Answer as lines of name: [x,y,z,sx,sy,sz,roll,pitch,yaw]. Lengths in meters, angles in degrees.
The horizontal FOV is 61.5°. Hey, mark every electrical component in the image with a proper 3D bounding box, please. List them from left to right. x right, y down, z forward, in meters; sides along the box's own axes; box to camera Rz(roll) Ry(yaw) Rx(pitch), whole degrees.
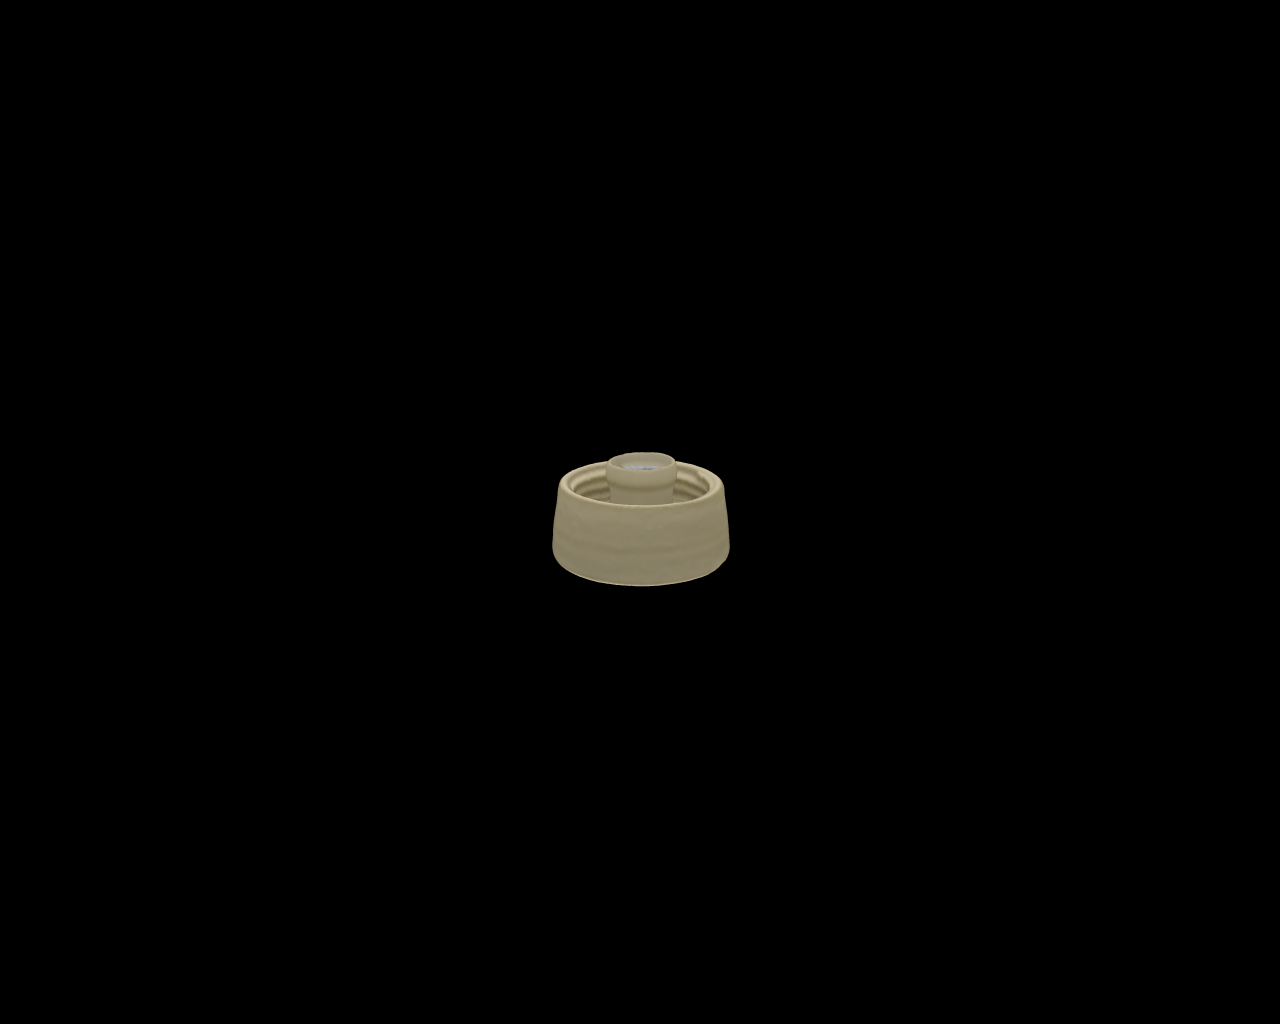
electrical component: [0.001,-0.003,0.650,0.108,0.060,0.108,0,18,0]
